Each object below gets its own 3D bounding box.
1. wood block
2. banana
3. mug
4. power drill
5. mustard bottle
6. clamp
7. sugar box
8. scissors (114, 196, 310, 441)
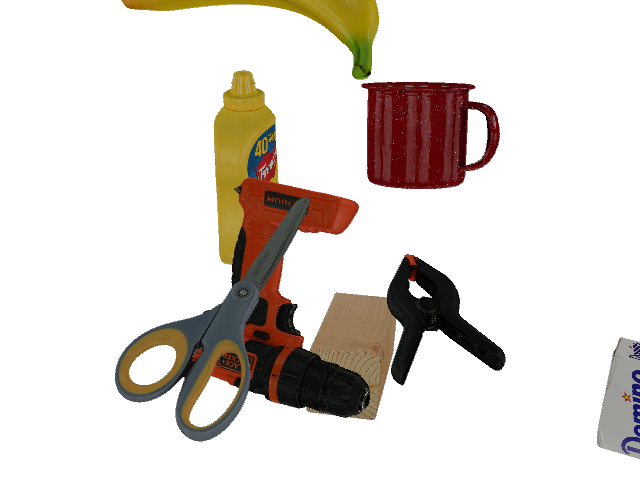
[{"bbox_3d":[0.045,0.148,1.415,0.091,0.090,0.206,6,18,8],"label":"wood block"},{"bbox_3d":[-0.037,-0.152,0.652,0.198,0.069,0.037,21,-32,32],"label":"banana"},{"bbox_3d":[0.090,-0.086,0.872,0.117,0.081,0.093,6,12,26],"label":"mug"},{"bbox_3d":[-0.026,0.048,0.931,0.185,0.187,0.057,15,0,21],"label":"power drill"},{"bbox_3d":[-0.074,-0.077,1.083,0.058,0.192,0.096,7,26,19],"label":"mustard bottle"},{"bbox_3d":[0.127,0.083,1.144,0.120,0.171,0.039,3,-44,-8],"label":"clamp"},{"bbox_3d":[0.323,0.149,0.879,0.176,0.093,0.048,12,24,20],"label":"sugar box"},{"bbox_3d":[-0.072,0.042,0.713,0.096,0.201,0.016,6,-39,9],"label":"scissors"}]
